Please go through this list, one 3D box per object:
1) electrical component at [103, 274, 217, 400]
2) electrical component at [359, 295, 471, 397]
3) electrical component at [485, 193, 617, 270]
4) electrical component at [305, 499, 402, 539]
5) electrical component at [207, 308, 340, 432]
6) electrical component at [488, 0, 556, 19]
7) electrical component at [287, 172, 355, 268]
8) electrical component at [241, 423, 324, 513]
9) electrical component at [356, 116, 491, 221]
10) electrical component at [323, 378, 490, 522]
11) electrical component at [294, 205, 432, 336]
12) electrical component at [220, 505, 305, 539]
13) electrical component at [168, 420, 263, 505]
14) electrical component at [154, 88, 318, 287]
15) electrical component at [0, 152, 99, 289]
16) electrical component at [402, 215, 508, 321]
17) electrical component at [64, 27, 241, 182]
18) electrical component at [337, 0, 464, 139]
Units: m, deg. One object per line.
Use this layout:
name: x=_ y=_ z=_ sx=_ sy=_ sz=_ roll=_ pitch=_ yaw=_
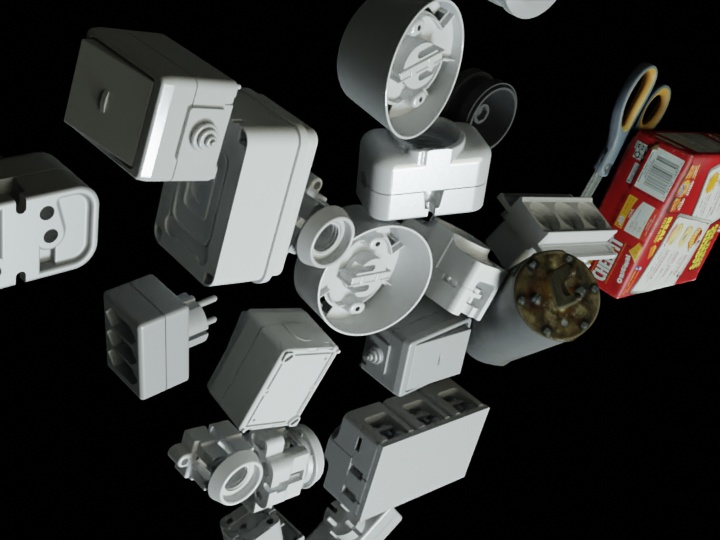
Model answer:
electrical component: x=-0.131 y=0.039 z=0.742 sx=0.077 sy=0.047 sz=0.065 roll=-23 pitch=135 yaw=-35
electrical component: x=0.047 y=0.068 z=0.956 sx=0.096 sy=0.061 sz=0.061 roll=-19 pitch=132 yaw=-38
electrical component: x=0.180 y=-0.032 z=1.019 sx=0.121 sy=0.078 sz=0.063 roll=-4 pitch=144 yaw=-47
electrical component: x=-0.012 y=0.247 z=1.050 sx=0.083 sy=0.047 sz=0.075 roll=-46 pitch=144 yaw=-10
electrical component: x=-0.073 y=0.079 z=0.835 sx=0.062 sy=0.061 sz=0.096 roll=2 pitch=126 yaw=-49
electrical component: x=0.120 y=-0.232 z=0.797 sx=0.080 sy=0.051 sz=0.080 roll=-29 pitch=138 yaw=-30
electrical component: x=-0.037 y=-0.032 z=0.781 sx=0.048 sy=0.055 sz=0.066 roll=21 pitch=102 yaw=-54
electrical component: x=-0.068 y=0.162 z=0.908 sx=0.057 sy=0.058 sz=0.078 roll=-13 pitch=128 yaw=-39
electrical component: x=0.048 y=-0.079 z=0.819 sx=0.095 sy=0.053 sz=0.059 roll=-7 pitch=128 yaw=-16
electrical component: x=0.043 y=0.167 z=1.033 sx=0.150 sy=0.062 sz=0.089 roll=-12 pitch=127 yaw=-43
electrical component: x=0.000 y=0.000 z=0.843 sx=0.099 sy=0.064 sz=0.099 roll=-30 pitch=138 yaw=-31
electrical component: x=-0.095 y=0.241 z=0.956 sx=0.081 sy=0.042 sz=0.063 roll=-32 pitch=137 yaw=-29
electrical component: x=-0.110 y=0.153 z=0.853 sx=0.066 sy=0.055 sz=0.048 roll=-7 pitch=124 yaw=-46
electrical component: x=-0.081 y=-0.054 z=0.695 sx=0.057 sy=0.078 sz=0.113 roll=-7 pitch=124 yaw=-42
electrical component: x=-0.202 y=-0.029 z=0.595 sx=0.095 sy=0.059 sz=0.053 roll=-18 pitch=132 yaw=-39
electrical component: x=0.071 y=-0.006 z=0.897 sx=0.050 sy=0.089 sz=0.055 roll=16 pitch=107 yaw=-53
electrical component: x=-0.117 y=-0.091 z=0.606 sx=0.061 sy=0.096 sz=0.061 roll=-6 pitch=123 yaw=-46
electrical component: x=0.033 y=-0.148 z=0.757 sx=0.099 sy=0.064 sz=0.099 roll=-29 pitch=138 yaw=-30
